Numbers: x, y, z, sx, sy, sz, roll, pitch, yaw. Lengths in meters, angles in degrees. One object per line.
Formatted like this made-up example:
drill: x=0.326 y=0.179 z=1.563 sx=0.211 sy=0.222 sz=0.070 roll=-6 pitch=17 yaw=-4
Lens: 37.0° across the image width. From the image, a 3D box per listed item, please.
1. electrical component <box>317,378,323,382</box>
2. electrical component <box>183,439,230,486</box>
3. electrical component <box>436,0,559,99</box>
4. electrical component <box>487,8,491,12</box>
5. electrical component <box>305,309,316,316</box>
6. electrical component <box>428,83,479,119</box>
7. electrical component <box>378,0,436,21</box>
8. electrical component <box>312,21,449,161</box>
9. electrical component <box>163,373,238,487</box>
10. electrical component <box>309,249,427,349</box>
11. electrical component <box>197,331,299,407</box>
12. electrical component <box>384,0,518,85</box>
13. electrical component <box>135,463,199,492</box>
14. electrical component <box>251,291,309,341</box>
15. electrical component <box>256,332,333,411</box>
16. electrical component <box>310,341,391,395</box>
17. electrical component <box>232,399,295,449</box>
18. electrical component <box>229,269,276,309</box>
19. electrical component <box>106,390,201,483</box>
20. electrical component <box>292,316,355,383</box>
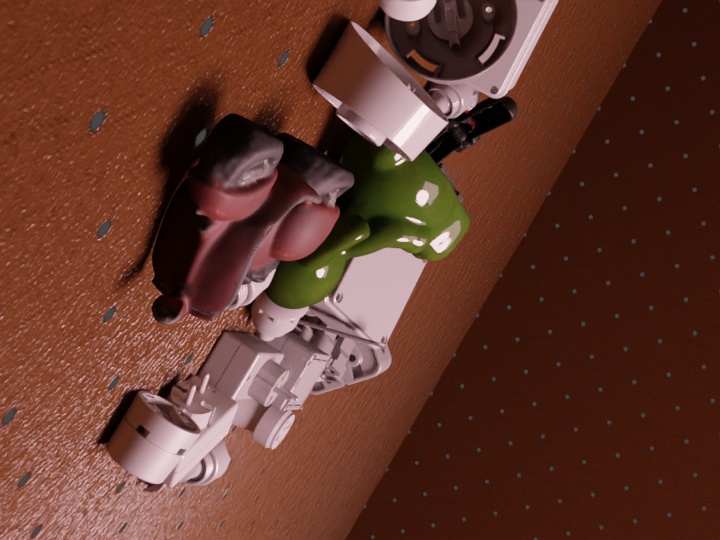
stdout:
electrical component: x=-0.060 y=0.102 z=1.152 sx=0.062 sy=0.048 sz=0.048 roll=-19 pitch=139 yaw=-62
electrical component: x=-0.147 y=0.173 z=0.968 sx=0.043 sy=0.043 sz=0.062 roll=-62 pitch=167 yaw=14
electrical component: x=0.128 y=-0.227 z=1.009 sx=0.113 sy=0.078 sz=0.057 roll=-64 pitch=170 yaw=23
electrical component: x=0.093 y=-0.237 z=0.898 sx=0.096 sy=0.061 sz=0.062 roll=-56 pitch=171 yaw=28
electrical component: x=-0.046 y=0.024 z=1.018 sx=0.040 sy=0.040 sz=0.078 roll=-62 pitch=168 yaw=18
electrical component: x=0.085 y=-0.169 z=1.064 sx=0.062 sy=0.048 sz=0.048 roll=-41 pitch=160 yaw=-37
electrical component: x=0.035 y=-0.208 z=0.751 sx=0.045 sy=0.045 sz=0.055 roll=-53 pitch=168 yaw=-25
electrical component: x=0.017 y=-0.125 z=0.764 sx=0.064 sy=0.099 sz=0.099 roll=-53 pitch=169 yaw=2
electrical component: x=-0.136 y=0.113 z=0.850 sx=0.083 sy=0.047 sz=0.075 roll=-42 pitch=160 yaw=-54
electrical component: x=0.000 y=0.000 z=0.985 sx=0.108 sy=0.056 sz=0.108 roll=46 pitch=66 yaw=-50
electrical component: x=-0.087 y=0.093 z=0.931 sx=0.047 sy=0.076 sz=0.083 roll=-59 pitch=168 yaw=1
electrical component: x=0.069 y=-0.188 z=0.816 sx=0.099 sy=0.099 sz=0.064 roll=-60 pitch=175 yaw=4
electrical component: x=-0.161 y=0.159 z=0.884 sx=0.040 sy=0.040 sz=0.046 roll=-63 pitch=162 yaw=19
electrical component: x=-0.074 y=0.038 z=0.929 sx=0.048 sy=0.048 sz=0.062 roll=-48 pitch=171 yaw=-42
electrical component: x=-0.072 y=0.093 z=1.028 sx=0.061 sy=0.061 sz=0.096 roll=-58 pitch=168 yaw=-1
electrical component: x=-0.017 y=0.100 z=1.206 sx=0.095 sy=0.053 sz=0.059 roll=-19 pitch=178 yaw=16
electrical component: x=-0.099 y=0.146 z=1.068 sx=0.045 sy=0.055 sz=0.045 roll=-55 pitch=168 yaw=-18
electrical component: x=-0.093 y=0.008 z=0.769 sx=0.062 sy=0.043 sz=0.043 roll=-47 pitch=164 yaw=-43
electrical component: x=-0.153 y=0.123 z=0.789 sx=0.047 sy=0.055 sz=0.055 roll=-55 pitch=169 yaw=2
electrical component: x=-0.037 y=0.071 z=1.108 sx=0.078 sy=0.058 sz=0.057 roll=48 pitch=58 yaw=-36
